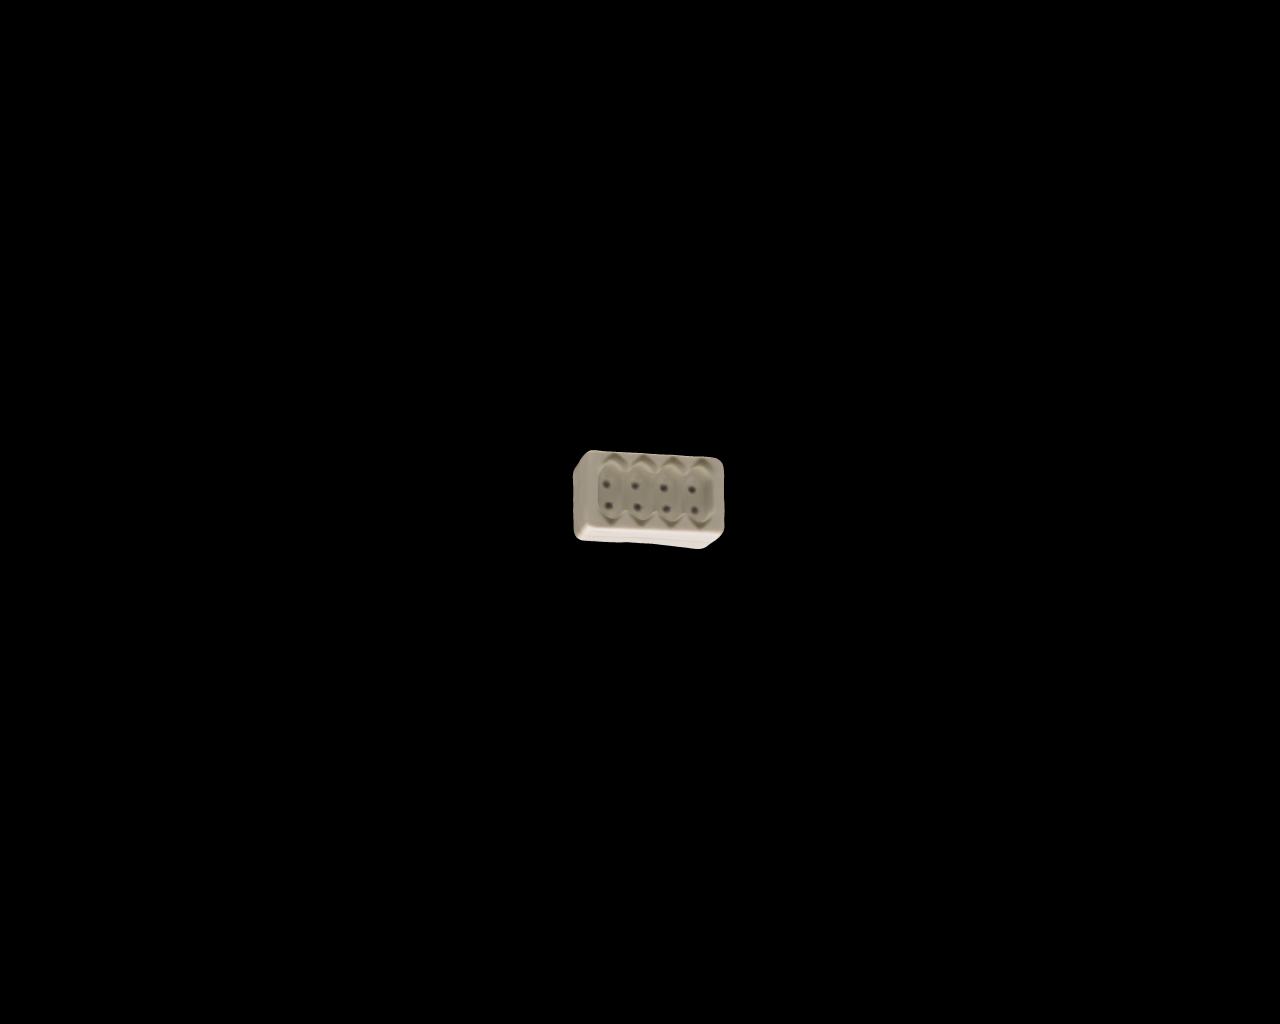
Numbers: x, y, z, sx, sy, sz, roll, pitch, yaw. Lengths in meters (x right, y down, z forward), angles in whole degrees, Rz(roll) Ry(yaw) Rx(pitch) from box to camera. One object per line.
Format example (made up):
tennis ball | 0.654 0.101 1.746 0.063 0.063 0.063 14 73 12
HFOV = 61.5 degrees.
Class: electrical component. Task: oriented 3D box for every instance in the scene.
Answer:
electrical component | 0.001 -0.003 0.650 0.083 0.047 0.075 4 -15 -14
